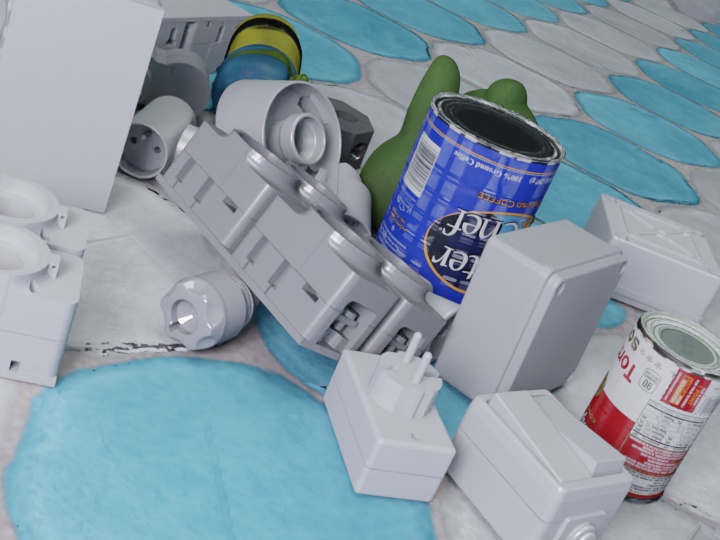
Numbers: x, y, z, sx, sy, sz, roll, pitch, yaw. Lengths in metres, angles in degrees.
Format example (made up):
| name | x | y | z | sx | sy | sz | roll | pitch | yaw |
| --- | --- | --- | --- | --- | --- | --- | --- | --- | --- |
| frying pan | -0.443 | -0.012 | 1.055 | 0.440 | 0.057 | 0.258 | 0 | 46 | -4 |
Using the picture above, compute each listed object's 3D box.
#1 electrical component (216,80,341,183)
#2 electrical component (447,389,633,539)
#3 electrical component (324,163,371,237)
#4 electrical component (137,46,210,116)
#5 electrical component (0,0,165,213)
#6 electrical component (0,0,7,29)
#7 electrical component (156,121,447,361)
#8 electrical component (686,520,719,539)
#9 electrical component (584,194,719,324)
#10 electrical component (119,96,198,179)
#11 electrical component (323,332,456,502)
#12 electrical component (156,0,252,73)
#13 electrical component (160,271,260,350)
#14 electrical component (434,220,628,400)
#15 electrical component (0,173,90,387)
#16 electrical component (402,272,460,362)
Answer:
| name | x | y | z | sx | sy | sz | roll | pitch | yaw |
| --- | --- | --- | --- | --- | --- | --- | --- | --- | --- |
| electrical component | -0.063 | -0.102 | 0.843 | 0.064 | 0.099 | 0.099 | 2 | 8 | 40 |
| electrical component | 0.102 | 0.113 | 0.595 | 0.062 | 0.061 | 0.096 | 1 | 33 | -38 |
| electrical component | -0.013 | -0.047 | 0.819 | 0.043 | 0.043 | 0.081 | 17 | 36 | -12 |
| electrical component | -0.193 | -0.162 | 0.897 | 0.138 | 0.052 | 0.073 | 14 | 27 | -17 |
| electrical component | -0.195 | -0.124 | 0.709 | 0.089 | 0.150 | 0.061 | 12 | 29 | -23 |
| electrical component | -0.302 | -0.173 | 0.816 | 0.079 | 0.077 | 0.044 | -6 | 7 | 34 |
| electrical component | -0.037 | -0.017 | 0.693 | 0.105 | 0.060 | 0.186 | 29 | 13 | -50 |
| electrical component | 0.223 | 0.163 | 0.596 | 0.081 | 0.063 | 0.042 | 34 | 26 | 21 |
| electrical component | 0.259 | -0.010 | 0.970 | 0.109 | 0.056 | 0.108 | 21 | 25 | -3 |
| electrical component | -0.140 | -0.096 | 0.824 | 0.079 | 0.043 | 0.077 | 22 | 25 | -1 |
| electrical component | 0.021 | 0.070 | 0.595 | 0.047 | 0.075 | 0.083 | 12 | 27 | -22 |
| electrical component | -0.204 | -0.234 | 1.020 | 0.105 | 0.060 | 0.186 | 33 | 27 | 21 |
| electrical component | -0.085 | 0.022 | 0.641 | 0.043 | 0.043 | 0.062 | 34 | 26 | 22 |
| electrical component | 0.114 | 0.029 | 0.715 | 0.056 | 0.108 | 0.109 | 35 | 28 | 29 |
| electrical component | -0.241 | -0.012 | 0.559 | 0.186 | 0.060 | 0.105 | 14 | 27 | -18 |
| electrical component | 0.039 | 0.029 | 0.726 | 0.055 | 0.045 | 0.045 | 37 | 29 | 27 |
